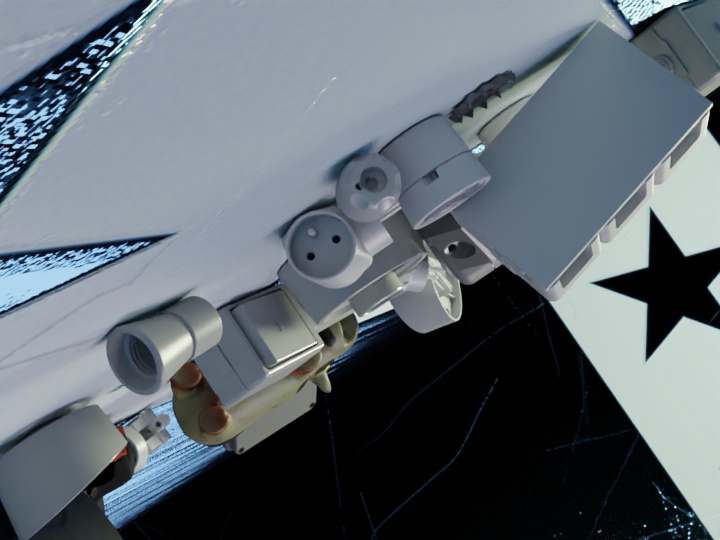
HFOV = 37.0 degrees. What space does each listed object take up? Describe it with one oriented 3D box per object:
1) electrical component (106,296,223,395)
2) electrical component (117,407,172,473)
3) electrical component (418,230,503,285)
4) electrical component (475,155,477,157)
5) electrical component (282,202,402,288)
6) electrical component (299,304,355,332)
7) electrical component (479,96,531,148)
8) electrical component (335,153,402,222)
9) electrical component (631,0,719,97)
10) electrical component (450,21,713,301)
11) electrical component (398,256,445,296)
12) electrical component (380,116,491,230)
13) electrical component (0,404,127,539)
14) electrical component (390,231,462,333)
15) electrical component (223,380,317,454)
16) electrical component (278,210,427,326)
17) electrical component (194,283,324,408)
[{"bbox_3d":[-0.114,0.042,0.647,0.044,0.044,0.065,-39,176,39],"label":"electrical component"},{"bbox_3d":[-0.217,0.165,1.022,0.066,0.048,0.055,-36,-179,20],"label":"electrical component"},{"bbox_3d":[0.088,-0.030,0.918,0.059,0.053,0.095,-34,-159,6],"label":"electrical component"},{"bbox_3d":[0.054,-0.059,0.720,0.040,0.040,0.078,-38,172,31],"label":"electrical component"},{"bbox_3d":[-0.006,-0.022,0.683,0.079,0.044,0.077,-34,173,2],"label":"electrical component"},{"bbox_3d":[-0.029,0.022,0.895,0.077,0.043,0.079,-28,171,-41],"label":"electrical component"},{"bbox_3d":[0.147,-0.090,0.807,0.052,0.073,0.138,-38,172,30],"label":"electrical component"},{"bbox_3d":[0.002,-0.044,0.616,0.035,0.035,0.061,-32,176,-14],"label":"electrical component"},{"bbox_3d":[0.249,-0.164,0.813,0.061,0.061,0.096,-39,172,39],"label":"electrical component"},{"bbox_3d":[0.138,-0.066,0.684,0.150,0.089,0.062,-48,162,1],"label":"electrical component"},{"bbox_3d":[0.036,0.000,0.951,0.079,0.044,0.077,7,158,-17],"label":"electrical component"},{"bbox_3d":[0.042,-0.059,0.640,0.055,0.047,0.055,-33,173,-4],"label":"electrical component"},{"bbox_3d":[-0.217,0.144,0.781,0.099,0.064,0.099,-33,173,-4],"label":"electrical component"},{"bbox_3d":[0.064,0.008,1.031,0.064,0.099,0.099,-30,176,25],"label":"electrical component"},{"bbox_3d":[-0.101,0.123,1.087,0.113,0.057,0.078,-29,141,-33],"label":"electrical component"},{"bbox_3d":[0.000,0.000,0.802,0.108,0.060,0.108,-33,173,-4],"label":"electrical component"},{"bbox_3d":[-0.074,0.052,0.819,0.061,0.061,0.096,-38,172,33],"label":"electrical component"}]
